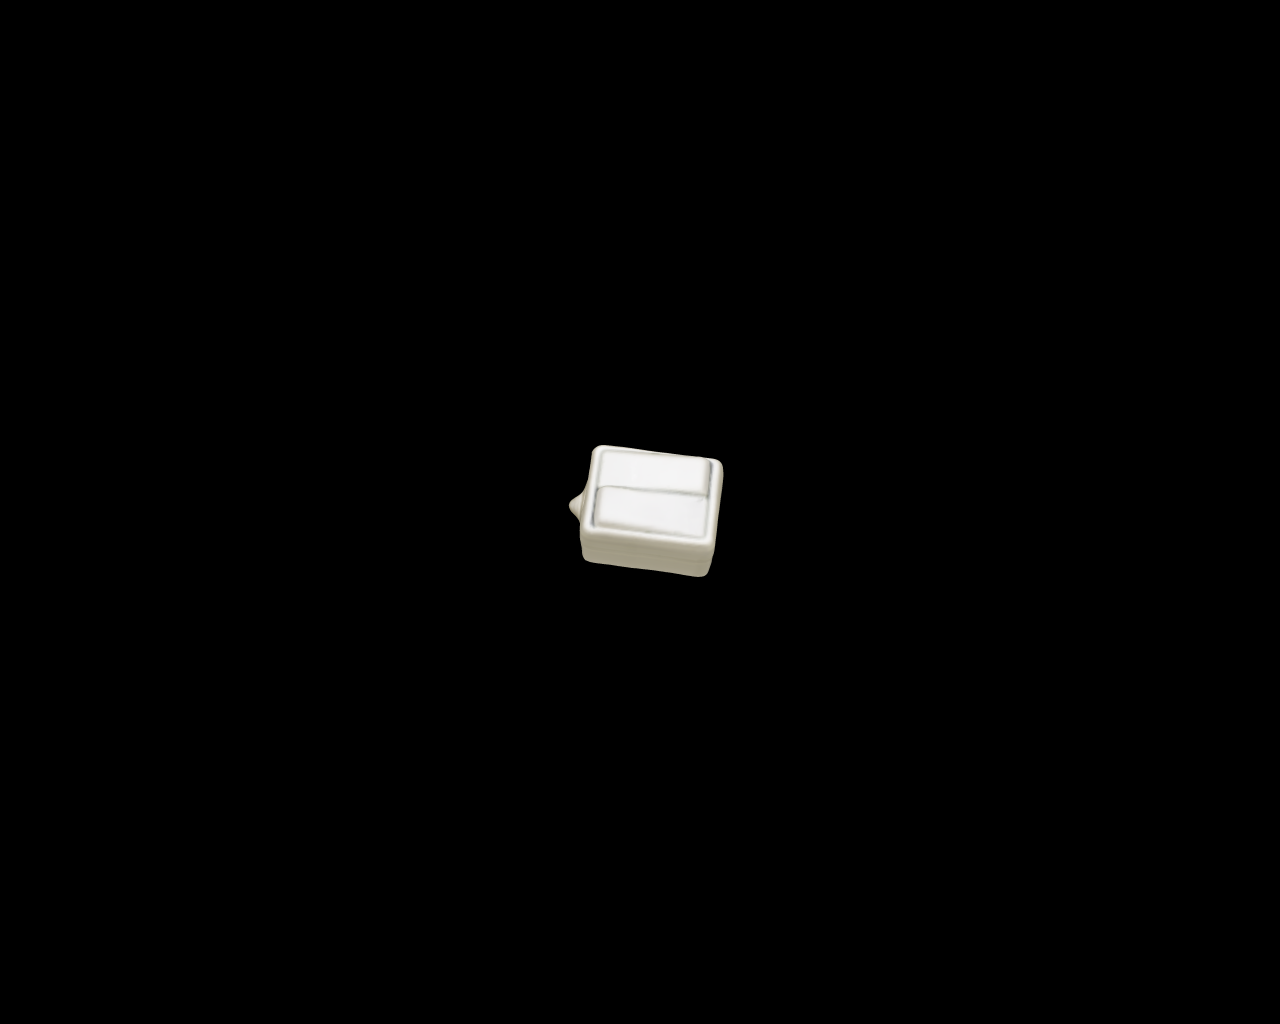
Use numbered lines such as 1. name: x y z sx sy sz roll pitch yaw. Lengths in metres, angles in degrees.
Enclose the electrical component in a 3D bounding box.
1. electrical component: 0.001 -0.003 0.650 0.096 0.062 0.061 8 -23 3
